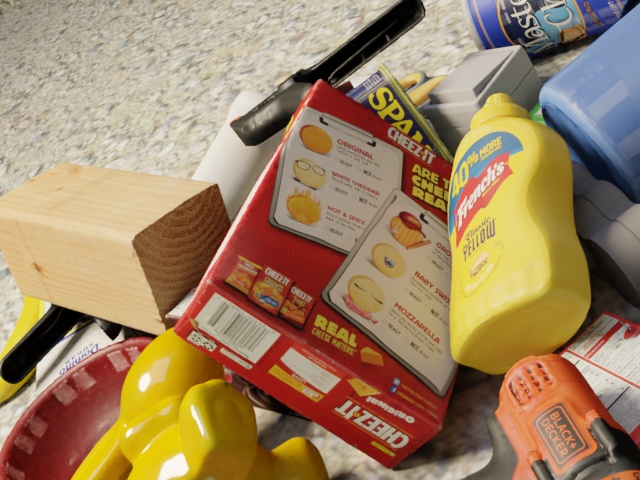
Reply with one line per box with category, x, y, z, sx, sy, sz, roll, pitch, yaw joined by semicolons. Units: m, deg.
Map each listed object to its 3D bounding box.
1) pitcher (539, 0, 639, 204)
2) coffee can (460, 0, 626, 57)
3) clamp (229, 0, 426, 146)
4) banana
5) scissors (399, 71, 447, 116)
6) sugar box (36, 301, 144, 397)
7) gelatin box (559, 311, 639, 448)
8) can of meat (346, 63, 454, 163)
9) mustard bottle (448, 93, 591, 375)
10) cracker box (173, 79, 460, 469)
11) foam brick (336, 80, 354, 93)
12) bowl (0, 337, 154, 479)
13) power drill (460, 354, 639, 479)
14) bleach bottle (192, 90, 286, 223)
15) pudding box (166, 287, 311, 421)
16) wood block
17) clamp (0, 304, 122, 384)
pitcher;0.266;-0.134;0.711;0.243;0.145;0.149;-37;-6;2
coffee can;0.207;-0.222;0.939;0.141;0.102;0.102;-16;33;33
clamp;-0.007;-0.132;0.913;0.164;0.036;0.210;-44;13;-30
banana;-0.296;0.093;1.074;0.070;0.037;0.197;-23;30;21
scissors;0.040;-0.108;1.040;0.202;0.016;0.096;-30;26;10
sugar box;-0.211;0.086;0.982;0.093;0.048;0.176;-31;30;3
gelatin box;0.164;0.084;0.581;0.073;0.030;0.089;-43;29;-11
can of meat;0.049;-0.082;0.897;0.084;0.102;0.057;-36;2;4
mustard bottle;0.118;-0.019;0.666;0.096;0.058;0.191;-49;28;46
cracker box;0.021;0.016;0.698;0.072;0.164;0.213;-50;10;44
foam brick;0.027;-0.094;0.965;0.053;0.078;0.051;-31;26;8
bowl;-0.166;0.150;0.817;0.162;0.055;0.162;-27;28;16
power drill;0.081;0.160;0.503;0.188;0.057;0.184;-37;30;9
bleach bottle;-0.106;-0.025;0.993;0.250;0.068;0.103;-62;-1;-39
pudding box;-0.047;0.080;0.758;0.114;0.090;0.039;1;43;48
wood block;-0.167;0.003;0.859;0.206;0.091;0.090;10;36;43
clamp;-0.201;0.053;0.932;0.120;0.039;0.171;-14;32;24
